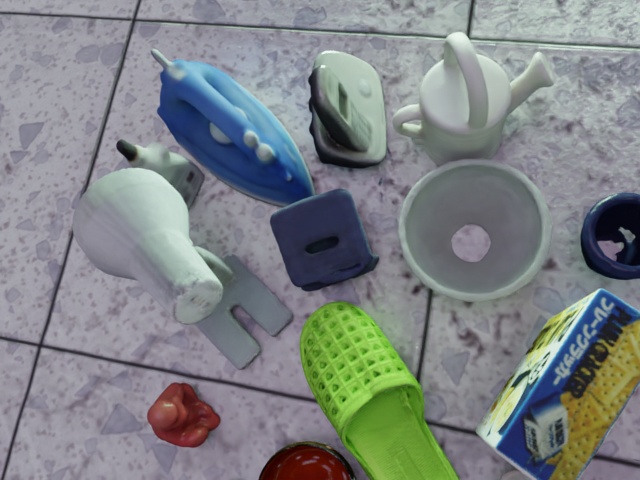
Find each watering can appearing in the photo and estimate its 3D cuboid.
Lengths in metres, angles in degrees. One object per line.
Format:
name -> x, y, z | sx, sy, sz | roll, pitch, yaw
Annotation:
watering can -> 0.169, -0.162, 0.645 | 0.173, 0.194, 0.100 | -36, 72, 0

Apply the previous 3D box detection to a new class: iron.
iron -> -0.108, -0.139, 0.719 | 0.258, 0.141, 0.119 | 41, 86, 17

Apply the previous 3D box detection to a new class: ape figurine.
ape figurine -> -0.168, 0.205, 0.666 | 0.076, 0.092, 0.078 | -12, 74, 8

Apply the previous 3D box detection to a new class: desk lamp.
desk lamp -> -0.148, 0.035, 0.643 | 0.203, 0.214, 0.118 | 42, 86, 18

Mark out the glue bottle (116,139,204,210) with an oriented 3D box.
glue bottle -> -0.201, -0.085, 0.705 | 0.037, 0.173, 0.078 | 24, 81, 16

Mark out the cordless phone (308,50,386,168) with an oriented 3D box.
cordless phone -> 0.025, -0.176, 0.680 | 0.094, 0.185, 0.147 | -8, 74, 9

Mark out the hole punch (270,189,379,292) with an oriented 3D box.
hole punch -> 0.006, 0.002, 0.687 | 0.108, 0.091, 0.101 | -20, 73, 5

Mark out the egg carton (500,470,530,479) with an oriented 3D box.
egg carton -> 0.245, 0.302, 0.575 | 0.150, 0.069, 0.107 | 13, 78, 14

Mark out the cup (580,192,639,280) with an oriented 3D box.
cup -> 0.337, 0.004, 0.622 | 0.117, 0.095, 0.092 | -4, 75, 10

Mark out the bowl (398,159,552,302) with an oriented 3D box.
bowl -> 0.176, -0.005, 0.665 | 0.167, 0.075, 0.167 | -3, 75, 10
